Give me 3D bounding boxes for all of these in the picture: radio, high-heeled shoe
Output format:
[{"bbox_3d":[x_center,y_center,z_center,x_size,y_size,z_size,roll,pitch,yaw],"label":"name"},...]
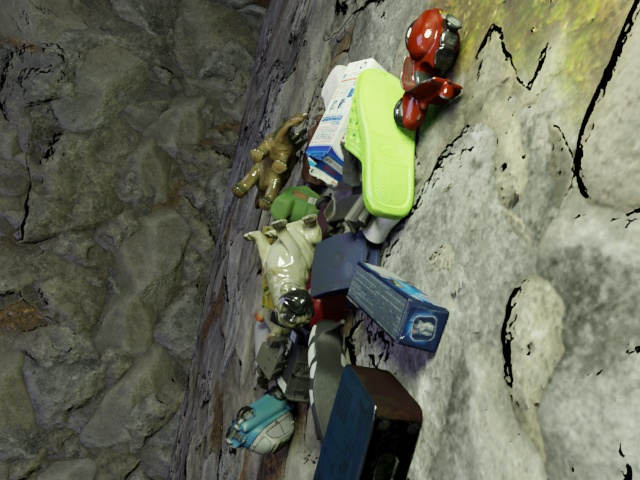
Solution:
[{"bbox_3d":[0.055,0.295,0.714,0.131,0.073,0.229,-153,76,-71],"label":"radio"},{"bbox_3d":[0.008,0.241,0.891,0.145,0.086,0.249,124,158,-55],"label":"high-heeled shoe"}]

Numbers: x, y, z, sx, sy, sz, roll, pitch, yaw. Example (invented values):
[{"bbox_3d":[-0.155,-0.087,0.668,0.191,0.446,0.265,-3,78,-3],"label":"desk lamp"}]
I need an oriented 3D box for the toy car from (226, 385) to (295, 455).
[{"bbox_3d":[-0.106,0.374,1.081,0.103,0.161,0.109,40,117,21],"label":"toy car"}]

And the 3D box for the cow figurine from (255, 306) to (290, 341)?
[{"bbox_3d":[-0.086,0.145,1.222,0.127,0.085,0.195,-53,31,9],"label":"cow figurine"}]

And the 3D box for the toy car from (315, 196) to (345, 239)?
[{"bbox_3d":[-0.002,-0.003,1.148,0.089,0.053,0.202,63,142,34],"label":"toy car"}]

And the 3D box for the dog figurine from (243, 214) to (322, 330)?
[{"bbox_3d":[-0.039,0.060,0.995,0.121,0.172,0.190,-22,84,48],"label":"dog figurine"}]

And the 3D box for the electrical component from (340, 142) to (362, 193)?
[{"bbox_3d":[0.080,-0.117,0.941,0.048,0.075,0.119,-138,36,-67],"label":"electrical component"}]

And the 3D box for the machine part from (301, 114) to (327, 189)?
[{"bbox_3d":[0.005,-0.211,1.281,0.179,0.056,0.179,-167,90,-72],"label":"machine part"}]

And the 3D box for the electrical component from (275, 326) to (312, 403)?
[{"bbox_3d":[-0.039,0.240,1.068,0.115,0.058,0.134,-157,82,-71],"label":"electrical component"}]

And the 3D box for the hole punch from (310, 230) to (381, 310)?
[{"bbox_3d":[0.044,0.047,0.913,0.116,0.092,0.142,-44,33,54],"label":"hole punch"}]

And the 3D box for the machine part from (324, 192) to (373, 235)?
[{"bbox_3d":[0.052,-0.049,0.905,0.139,0.039,0.084,-1,57,62],"label":"machine part"}]

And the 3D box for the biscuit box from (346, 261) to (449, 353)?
[{"bbox_3d":[0.101,0.087,0.748,0.203,0.059,0.062,-140,67,-71],"label":"biscuit box"}]

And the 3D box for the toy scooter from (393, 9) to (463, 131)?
[{"bbox_3d":[0.166,-0.251,0.785,0.135,0.075,0.183,-144,66,-71],"label":"toy scooter"}]

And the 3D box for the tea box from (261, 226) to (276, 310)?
[{"bbox_3d":[-0.066,0.055,1.112,0.068,0.098,0.169,5,97,60],"label":"tea box"}]

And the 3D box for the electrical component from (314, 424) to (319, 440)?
[{"bbox_3d":[0.012,0.306,0.917,0.094,0.021,0.063,-103,32,-57],"label":"electrical component"}]

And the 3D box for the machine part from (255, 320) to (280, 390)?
[{"bbox_3d":[-0.112,0.257,1.245,0.243,0.079,0.079,-101,30,-54],"label":"machine part"}]

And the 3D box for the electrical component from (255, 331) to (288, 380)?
[{"bbox_3d":[-0.094,0.233,1.082,0.078,0.045,0.102,38,119,40],"label":"electrical component"}]

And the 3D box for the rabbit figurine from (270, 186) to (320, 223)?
[{"bbox_3d":[-0.070,-0.038,1.274,0.159,0.121,0.170,-97,23,-61],"label":"rabbit figurine"}]

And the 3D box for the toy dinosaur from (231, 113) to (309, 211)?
[{"bbox_3d":[-0.114,-0.166,1.296,0.198,0.105,0.471,-56,5,-35],"label":"toy dinosaur"}]
